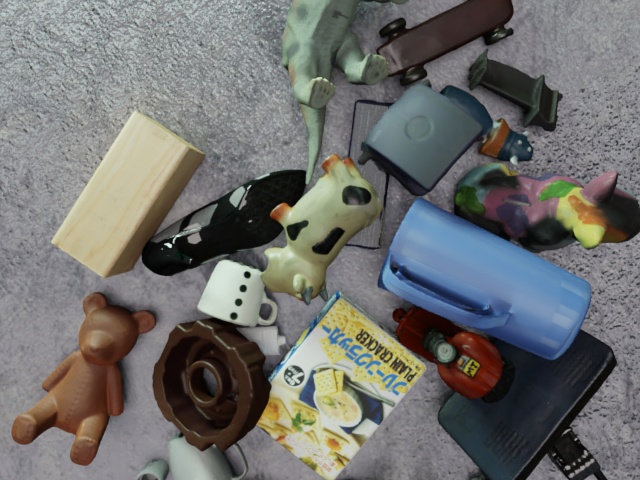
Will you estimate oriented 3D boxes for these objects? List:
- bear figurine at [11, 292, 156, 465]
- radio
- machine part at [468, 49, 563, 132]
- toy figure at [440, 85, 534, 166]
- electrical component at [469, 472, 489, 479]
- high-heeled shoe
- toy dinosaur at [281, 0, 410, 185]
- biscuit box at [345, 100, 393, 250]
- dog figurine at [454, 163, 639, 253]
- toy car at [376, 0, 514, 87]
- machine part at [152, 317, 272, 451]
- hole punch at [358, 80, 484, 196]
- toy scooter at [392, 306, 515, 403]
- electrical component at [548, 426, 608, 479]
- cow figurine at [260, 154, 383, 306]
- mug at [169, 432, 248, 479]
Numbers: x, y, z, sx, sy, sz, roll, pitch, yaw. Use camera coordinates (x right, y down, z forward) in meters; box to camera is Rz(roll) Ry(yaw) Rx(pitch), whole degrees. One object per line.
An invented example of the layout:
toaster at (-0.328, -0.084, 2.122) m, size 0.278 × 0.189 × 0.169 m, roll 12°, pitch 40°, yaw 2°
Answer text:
bear figurine at (-0.316, 0.182, 0.743) m, size 0.120 × 0.132 × 0.195 m, roll 25°, pitch 100°, yaw -6°
radio at (0.278, 0.207, 0.735) m, size 0.131 × 0.073 × 0.229 m, roll 39°, pitch 92°, yaw 36°
machine part at (0.270, -0.205, 0.740) m, size 0.139 × 0.039 × 0.084 m, roll 27°, pitch 67°, yaw -6°
toy figure at (0.228, -0.156, 0.749) m, size 0.154 × 0.058 × 0.064 m, roll 34°, pitch 99°, yaw -6°
electrical component at (0.262, 0.343, 0.775) m, size 0.094 × 0.063 × 0.021 m, roll -25°, pitch 92°, yaw 1°
high-heeled shoe at (-0.137, -0.029, 0.772) m, size 0.249 × 0.145 × 0.086 m, roll -37°, pitch 115°, yaw -25°
toy dinosaur at (0.013, -0.292, 0.708) m, size 0.131 × 0.192 × 0.404 m, roll 15°, pitch 111°, yaw -34°
biscuit box at (0.066, -0.091, 0.752) m, size 0.063 × 0.059 × 0.202 m, roll 8°, pitch 94°, yaw 1°
dog figurine at (0.282, -0.041, 0.675) m, size 0.192 × 0.219 × 0.108 m, roll 15°, pitch 90°, yaw -1°
toy car at (0.172, -0.285, 0.742) m, size 0.202 × 0.053 × 0.089 m, roll -27°, pitch 104°, yaw -2°
machine part at (-0.148, 0.194, 0.737) m, size 0.180 × 0.056 × 0.179 m, roll 2°, pitch 94°, yaw 31°
hole punch at (0.129, -0.127, 0.681) m, size 0.116 × 0.092 × 0.142 m, roll 41°, pitch 93°, yaw -4°
toy scooter at (0.162, 0.138, 0.700) m, size 0.135 × 0.184 × 0.075 m, roll 33°, pitch 91°, yaw -8°
electrical component at (0.359, 0.309, 0.769) m, size 0.048 × 0.075 × 0.119 m, roll -35°, pitch 96°, yaw 3°
cow figurine at (-0.001, -0.002, 0.699) m, size 0.195 × 0.085 × 0.127 m, roll -43°, pitch 72°, yaw 16°
mug at (-0.165, 0.321, 0.772) m, size 0.110 × 0.081 × 0.107 m, roll -26°, pitch 86°, yaw 8°
